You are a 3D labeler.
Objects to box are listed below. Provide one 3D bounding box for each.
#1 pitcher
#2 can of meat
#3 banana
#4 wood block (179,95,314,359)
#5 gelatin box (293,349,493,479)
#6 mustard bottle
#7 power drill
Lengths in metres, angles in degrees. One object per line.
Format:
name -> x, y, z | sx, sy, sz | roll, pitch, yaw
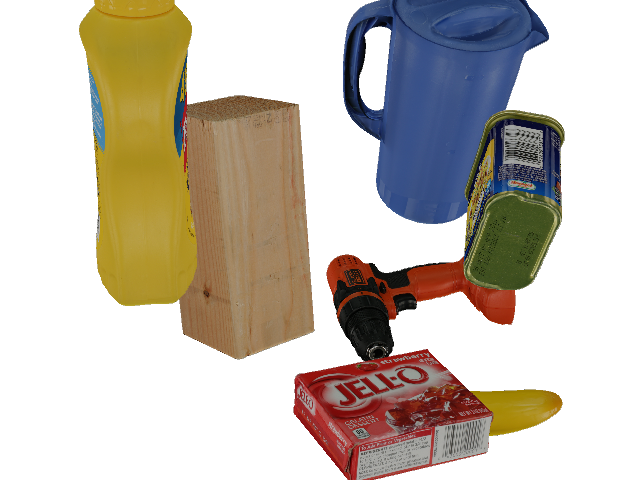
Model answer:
pitcher -> 0.112, -0.136, 1.065 | 0.144, 0.243, 0.149 | -32, 57, -32
can of meat -> 0.136, -0.026, 0.755 | 0.057, 0.084, 0.102 | 11, -42, 0
banana -> 0.105, 0.134, 0.885 | 0.198, 0.037, 0.069 | 8, 30, 3
wood block -> -0.072, -0.015, 0.932 | 0.090, 0.206, 0.091 | -17, 23, -37
gelatin box -> 0.039, 0.095, 0.594 | 0.089, 0.030, 0.073 | -7, 27, -24
mustard bottle -> -0.097, -0.067, 0.576 | 0.058, 0.192, 0.096 | -2, 32, -7
power drill -> 0.108, 0.064, 1.140 | 0.187, 0.057, 0.184 | -5, 29, -8
